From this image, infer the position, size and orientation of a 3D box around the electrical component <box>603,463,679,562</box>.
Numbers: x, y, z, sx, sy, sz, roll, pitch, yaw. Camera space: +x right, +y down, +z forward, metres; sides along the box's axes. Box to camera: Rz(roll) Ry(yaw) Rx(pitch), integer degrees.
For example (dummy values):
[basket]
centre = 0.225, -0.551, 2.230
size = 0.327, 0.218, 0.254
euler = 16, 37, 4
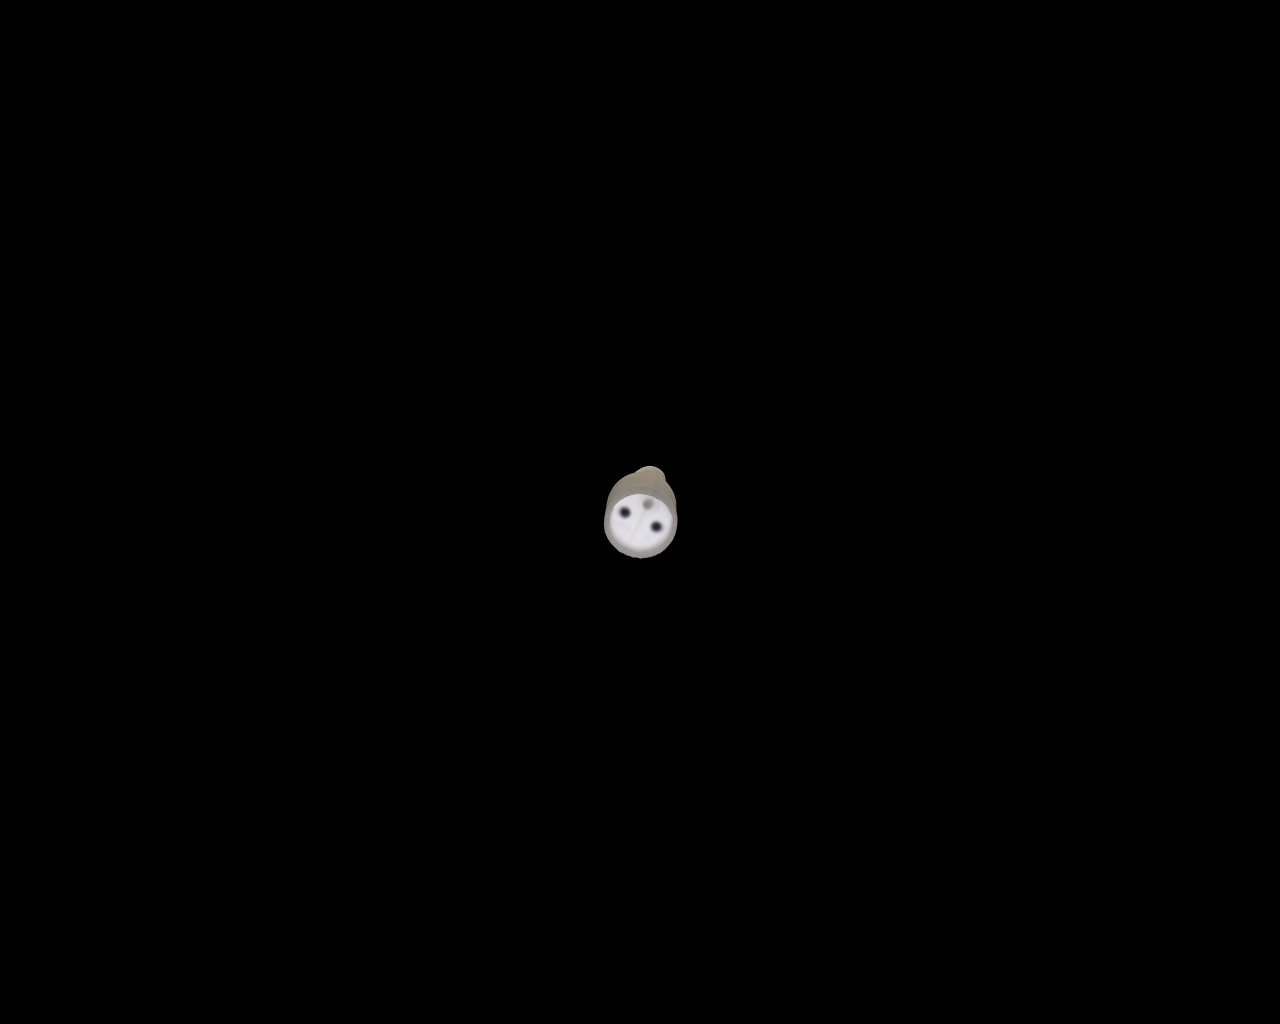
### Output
[electrical component]
centre = 0.001, -0.003, 0.650
size = 0.043, 0.043, 0.081
euler = 0, 16, 0
